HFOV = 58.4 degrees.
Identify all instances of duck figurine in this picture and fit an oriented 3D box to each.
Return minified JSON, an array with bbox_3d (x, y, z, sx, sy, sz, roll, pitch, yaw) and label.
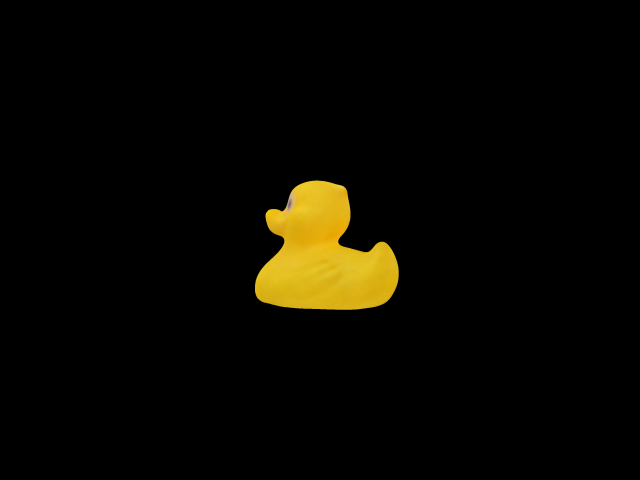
[{"bbox_3d":[0.004,0.001,0.400,0.104,0.086,0.078,2,4,27],"label":"duck figurine"}]
